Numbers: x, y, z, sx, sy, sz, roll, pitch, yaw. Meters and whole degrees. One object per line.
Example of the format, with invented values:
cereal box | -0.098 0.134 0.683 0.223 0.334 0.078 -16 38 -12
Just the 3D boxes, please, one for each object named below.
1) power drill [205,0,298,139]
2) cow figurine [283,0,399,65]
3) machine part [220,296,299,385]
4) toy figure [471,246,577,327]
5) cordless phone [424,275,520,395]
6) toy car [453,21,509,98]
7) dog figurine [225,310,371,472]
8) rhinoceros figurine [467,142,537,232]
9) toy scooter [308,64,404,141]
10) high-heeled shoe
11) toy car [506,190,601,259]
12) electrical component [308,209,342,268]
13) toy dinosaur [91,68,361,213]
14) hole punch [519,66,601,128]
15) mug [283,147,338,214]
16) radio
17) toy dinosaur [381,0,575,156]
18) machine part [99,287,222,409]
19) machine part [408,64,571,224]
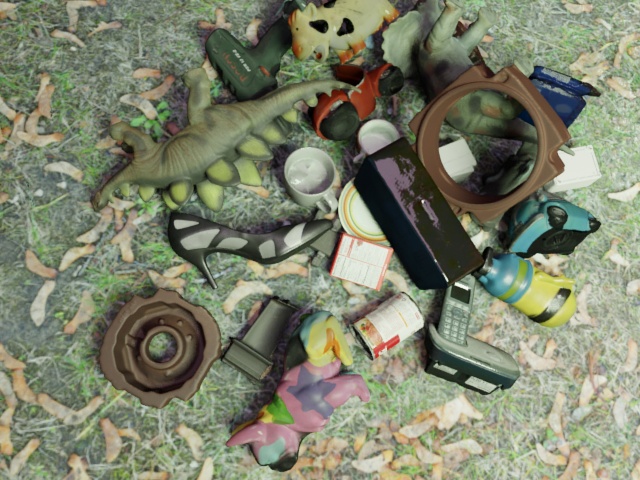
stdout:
power drill | -0.073 -0.311 0.954 0.232 0.086 0.207 43 82 6
cow figurine | 0.027 -0.364 0.896 0.195 0.085 0.127 -46 104 -20
machine part | -0.091 0.150 0.848 0.084 0.039 0.139 34 76 9
toy figure | 0.333 0.078 0.885 0.180 0.082 0.089 23 94 -7
cordless phone | 0.249 0.140 0.867 0.147 0.088 0.184 21 56 0
toy car | 0.281 -0.324 0.999 0.089 0.053 0.202 -15 79 -6
dog figurine | -0.044 0.226 0.795 0.219 0.108 0.191 -24 85 -8
rhinoceros figurine | 0.319 -0.101 0.914 0.073 0.112 0.190 41 83 8
toy scooter | 0.044 -0.253 0.934 0.184 0.075 0.135 -40 49 -7
high-heeled shoe | -0.115 -0.022 0.860 0.249 0.086 0.145 -26 85 -2
toy car | 0.383 -0.036 0.908 0.162 0.109 0.103 -2 53 -24
electrical component | -0.002 -0.003 0.902 0.063 0.021 0.094 28 75 2
toy dinosaur | -0.168 -0.162 0.863 0.471 0.105 0.198 -32 81 5
hole punch | 0.401 -0.241 0.960 0.142 0.116 0.092 24 83 2
mug | -0.012 -0.088 0.880 0.109 0.107 0.081 44 77 2
radio | 0.147 -0.033 0.848 0.073 0.131 0.229 -29 85 -13
toy dinosaur | 0.241 -0.266 0.912 0.131 0.192 0.405 -19 77 -35
machine part | -0.239 0.164 0.820 0.179 0.056 0.179 1 76 -4
machine part | 0.246 -0.142 0.805 0.201 0.201 0.087 55 34 6
